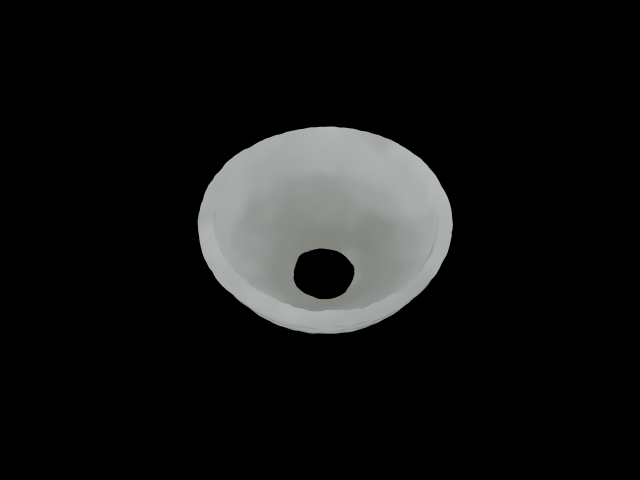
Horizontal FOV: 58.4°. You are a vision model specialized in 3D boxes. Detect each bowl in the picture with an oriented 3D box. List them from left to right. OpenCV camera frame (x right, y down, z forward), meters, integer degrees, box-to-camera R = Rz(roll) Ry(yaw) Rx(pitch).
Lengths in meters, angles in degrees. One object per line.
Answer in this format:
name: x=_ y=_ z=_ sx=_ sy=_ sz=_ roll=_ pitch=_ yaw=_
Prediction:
bowl: x=0.004 y=0.001 z=0.400 sx=0.167 sy=0.075 sz=0.167 roll=0 pitch=52 yaw=0
